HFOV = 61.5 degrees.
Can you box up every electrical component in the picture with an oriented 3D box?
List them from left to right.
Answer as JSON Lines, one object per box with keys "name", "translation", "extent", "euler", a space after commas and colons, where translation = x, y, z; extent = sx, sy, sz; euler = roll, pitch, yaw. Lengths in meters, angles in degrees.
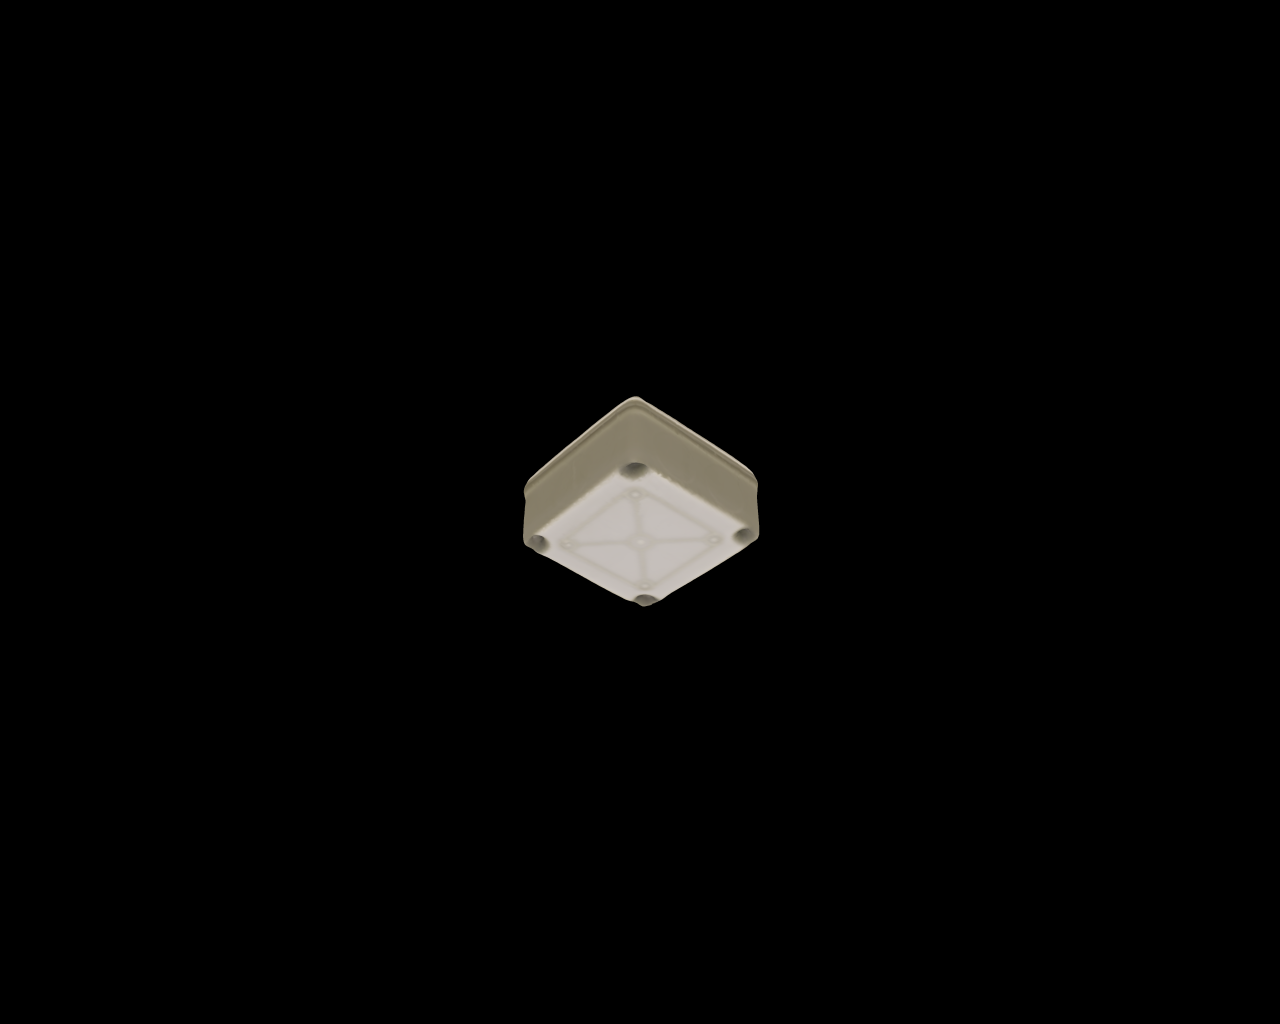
{"name": "electrical component", "translation": [0.001, -0.003, 0.650], "extent": [0.108, 0.056, 0.108], "euler": [30, -49, -31]}
